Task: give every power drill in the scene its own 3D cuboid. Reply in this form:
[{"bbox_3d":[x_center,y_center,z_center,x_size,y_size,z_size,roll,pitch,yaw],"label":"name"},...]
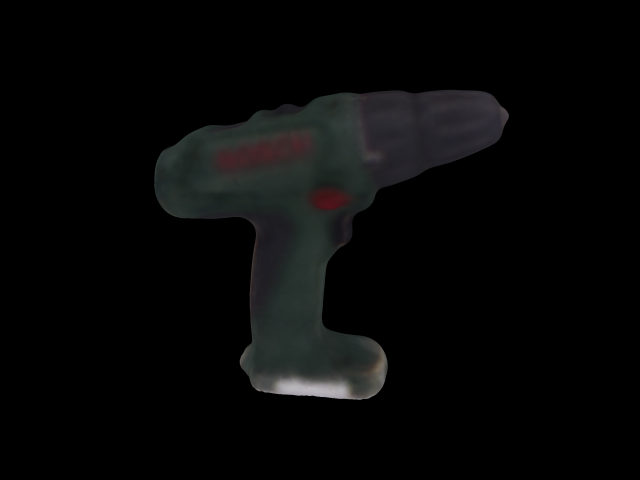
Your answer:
[{"bbox_3d":[0.004,0.001,0.400,0.229,0.208,0.075,2,19,7],"label":"power drill"}]
